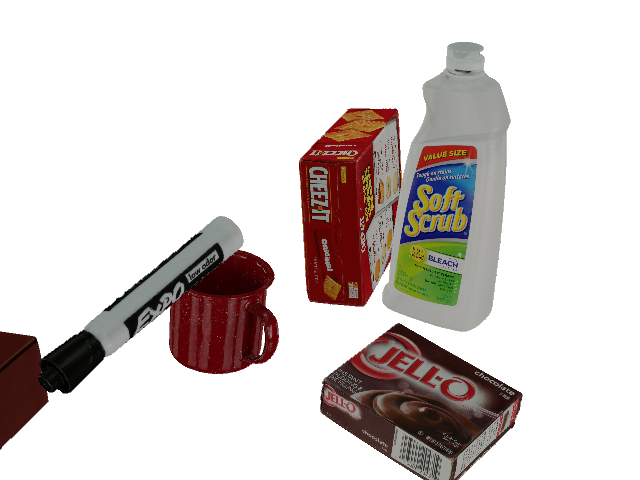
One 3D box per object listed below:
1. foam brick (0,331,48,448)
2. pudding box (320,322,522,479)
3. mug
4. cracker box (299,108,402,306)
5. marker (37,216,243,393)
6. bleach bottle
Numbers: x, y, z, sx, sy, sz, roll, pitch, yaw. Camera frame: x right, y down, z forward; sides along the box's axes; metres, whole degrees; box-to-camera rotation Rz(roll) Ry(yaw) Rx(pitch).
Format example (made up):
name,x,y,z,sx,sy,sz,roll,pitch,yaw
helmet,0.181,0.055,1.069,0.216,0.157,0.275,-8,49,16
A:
name,x,y,z,sx,sy,sz,roll,pitch,yaw
foam brick,-0.223,0.100,0.695,0.053,0.051,0.078,6,29,22
pudding box,0.070,0.114,0.751,0.114,0.039,0.089,30,43,28
mug,-0.080,0.066,0.923,0.117,0.081,0.093,25,31,33
cracker box,0.038,-0.044,1.196,0.072,0.164,0.213,2,21,16
marker,-0.080,0.028,0.482,0.020,0.020,0.120,0,32,45
bleach bottle,0.110,-0.048,0.927,0.103,0.251,0.068,18,32,30
